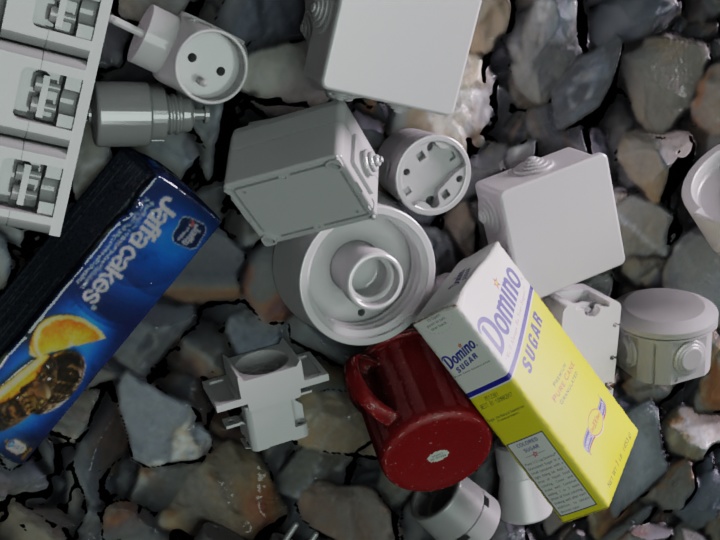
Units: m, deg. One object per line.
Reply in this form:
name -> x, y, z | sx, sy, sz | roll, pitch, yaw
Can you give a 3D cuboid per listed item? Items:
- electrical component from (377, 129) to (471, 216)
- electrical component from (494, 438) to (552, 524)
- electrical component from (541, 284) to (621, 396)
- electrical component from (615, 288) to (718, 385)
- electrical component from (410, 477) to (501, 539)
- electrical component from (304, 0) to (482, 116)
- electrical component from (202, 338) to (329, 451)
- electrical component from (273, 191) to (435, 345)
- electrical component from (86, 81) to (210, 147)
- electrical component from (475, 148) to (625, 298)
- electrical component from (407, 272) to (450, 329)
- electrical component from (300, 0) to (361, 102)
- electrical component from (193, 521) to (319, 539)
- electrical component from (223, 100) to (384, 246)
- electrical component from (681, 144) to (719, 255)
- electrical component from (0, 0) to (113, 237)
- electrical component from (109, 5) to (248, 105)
electrical component -> 0.042, -0.070, 0.743 | 0.055, 0.047, 0.055 | -6, 108, -19
electrical component -> 0.127, 0.162, 0.851 | 0.044, 0.044, 0.065 | -14, 106, -17
electrical component -> 0.160, 0.060, 0.823 | 0.050, 0.056, 0.089 | -4, 107, -20
electrical component -> 0.236, 0.050, 0.838 | 0.080, 0.080, 0.051 | -13, 115, -17
electrical component -> 0.072, 0.184, 0.829 | 0.055, 0.055, 0.047 | -47, 113, -2
electrical component -> 0.019, -0.148, 0.653 | 0.100, 0.048, 0.099 | 9, 103, -23
electrical component -> -0.064, 0.089, 0.754 | 0.081, 0.042, 0.063 | -15, 114, -16
electrical component -> 0.000, 0.000, 0.741 | 0.108, 0.060, 0.108 | -6, 108, -19
electrical component -> -0.134, -0.097, 0.670 | 0.078, 0.040, 0.040 | -3, 107, -20
electrical component -> 0.138, -0.035, 0.790 | 0.100, 0.048, 0.099 | -21, 112, -14
electrical component -> 0.049, 0.030, 0.783 | 0.061, 0.035, 0.035 | -33, 115, -7
electrical component -> 0.011, -0.161, 0.702 | 0.100, 0.048, 0.099 | -9, 109, -18
electrical component -> -0.059, 0.218, 0.789 | 0.138, 0.052, 0.073 | 33, 92, -27
electrical component -> -0.030, -0.066, 0.685 | 0.096, 0.061, 0.061 | -13, 139, 19
electrical component -> 0.309, -0.052, 0.822 | 0.108, 0.108, 0.060 | -39, 121, -6
electrical component -> -0.192, -0.106, 0.618 | 0.062, 0.089, 0.150 | 11, 102, -24
electrical component -> -0.113, -0.134, 0.647 | 0.079, 0.077, 0.044 | 23, 97, -25
